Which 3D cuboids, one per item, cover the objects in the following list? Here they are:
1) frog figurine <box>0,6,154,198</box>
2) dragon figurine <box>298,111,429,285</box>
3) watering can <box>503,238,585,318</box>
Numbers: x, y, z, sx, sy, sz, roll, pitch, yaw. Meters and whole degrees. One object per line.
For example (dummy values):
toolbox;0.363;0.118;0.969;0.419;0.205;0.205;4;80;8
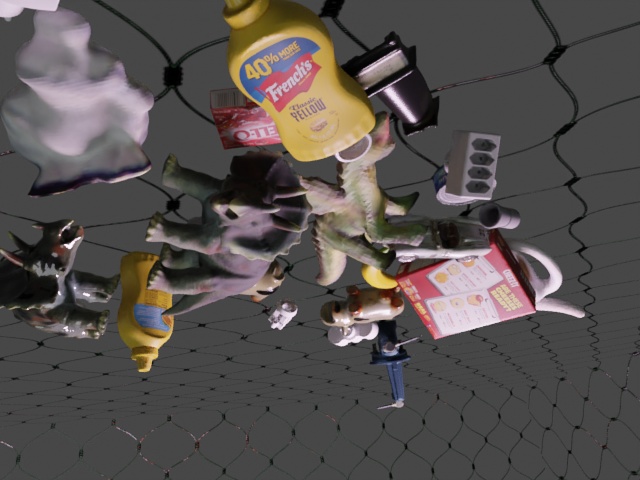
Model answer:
frog figurine;-0.230;-0.135;0.480;0.137;0.125;0.156;-2;119;9
dragon figurine;0.002;-0.038;0.756;0.241;0.125;0.403;23;143;-19
watering can;0.412;0.112;1.102;0.222;0.106;0.343;-27;130;32
